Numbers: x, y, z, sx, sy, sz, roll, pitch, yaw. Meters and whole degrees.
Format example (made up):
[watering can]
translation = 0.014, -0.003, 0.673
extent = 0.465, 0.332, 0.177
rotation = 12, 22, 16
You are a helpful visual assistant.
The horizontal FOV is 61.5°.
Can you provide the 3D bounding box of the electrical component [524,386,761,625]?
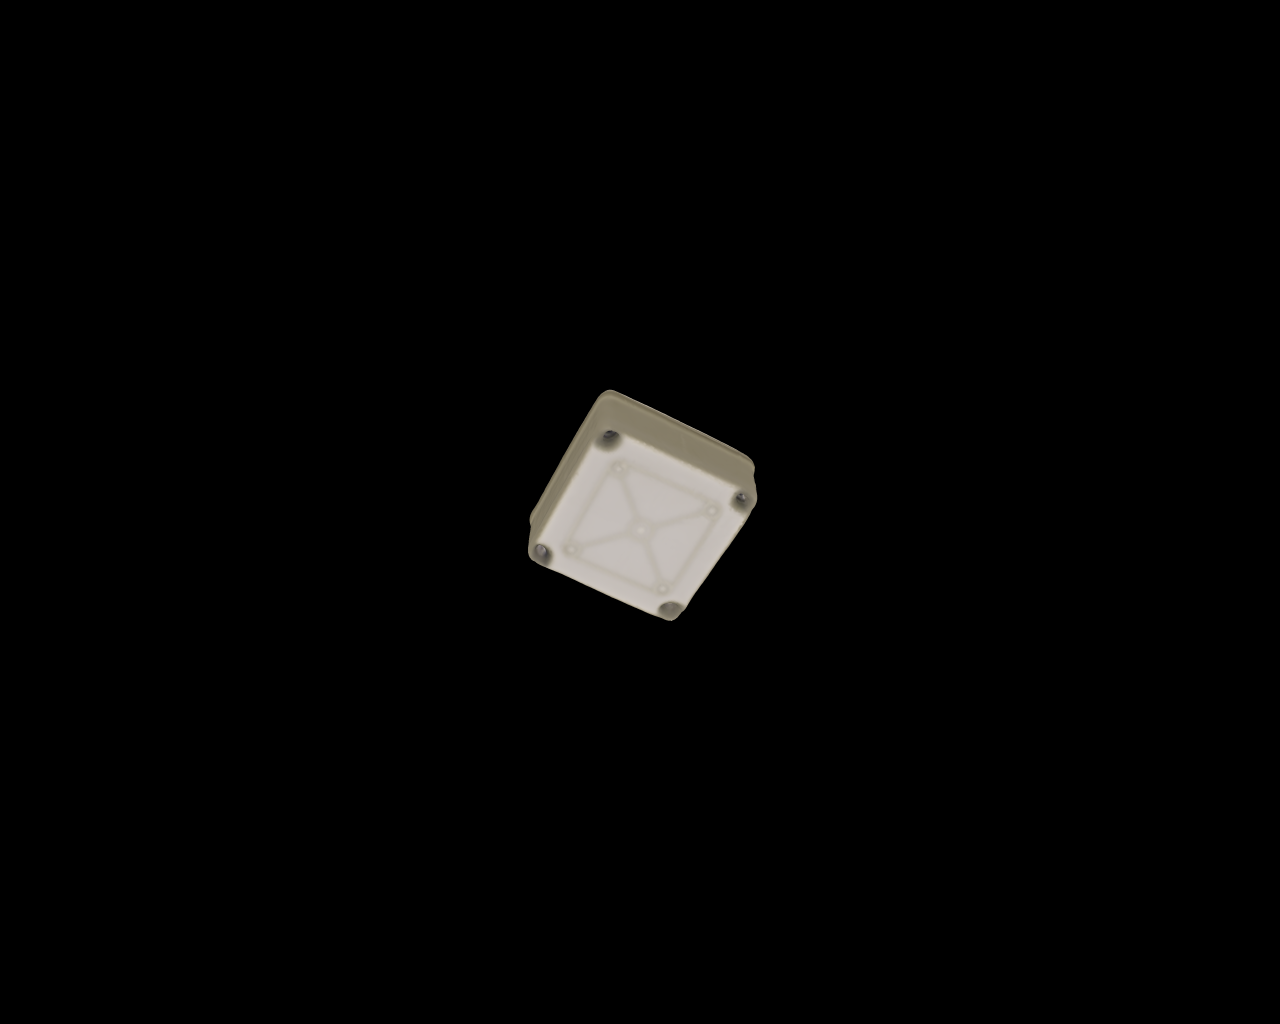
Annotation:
[electrical component]
translation = 0.001, -0.003, 0.650
extent = 0.109, 0.108, 0.056
rotation = 25, 27, -14
